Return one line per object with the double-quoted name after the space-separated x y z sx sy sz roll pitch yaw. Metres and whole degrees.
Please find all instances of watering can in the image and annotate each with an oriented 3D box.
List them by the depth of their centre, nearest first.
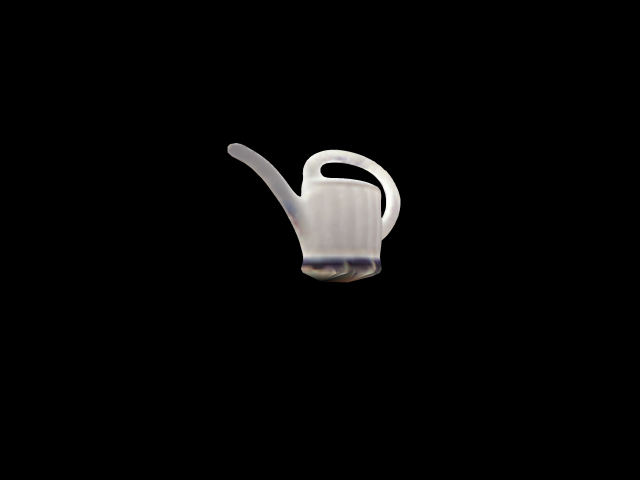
0.003 -0.043 0.850 0.347 0.225 0.103 3 -7 -35 "watering can"
